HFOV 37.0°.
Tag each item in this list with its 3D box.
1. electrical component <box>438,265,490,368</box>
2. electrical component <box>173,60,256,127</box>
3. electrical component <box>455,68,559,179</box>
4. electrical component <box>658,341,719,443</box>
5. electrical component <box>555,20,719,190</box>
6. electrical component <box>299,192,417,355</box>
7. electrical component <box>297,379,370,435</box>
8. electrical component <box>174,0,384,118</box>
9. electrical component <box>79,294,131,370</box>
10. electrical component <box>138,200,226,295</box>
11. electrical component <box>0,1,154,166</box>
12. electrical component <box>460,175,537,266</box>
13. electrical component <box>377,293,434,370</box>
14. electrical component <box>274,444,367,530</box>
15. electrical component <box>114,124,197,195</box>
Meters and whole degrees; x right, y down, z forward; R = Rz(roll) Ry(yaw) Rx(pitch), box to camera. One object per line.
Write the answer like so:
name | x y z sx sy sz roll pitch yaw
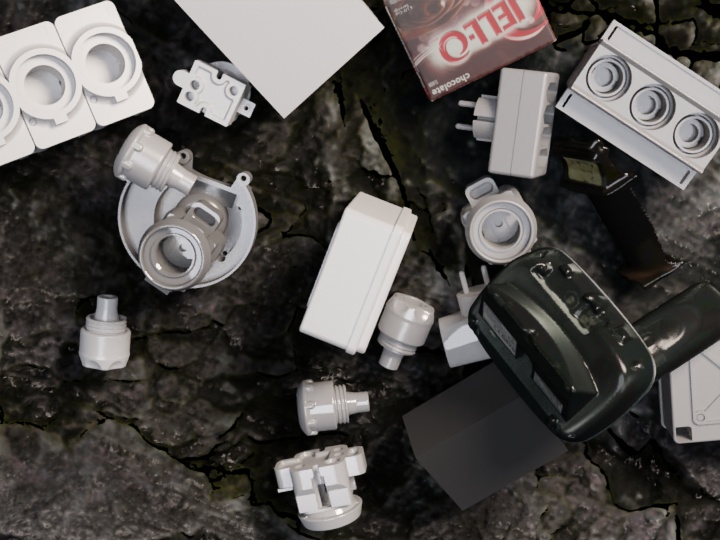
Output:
electrical component | 0.104 0.036 0.905 0.077 0.044 0.079 -14 101 7
electrical component | -0.116 -0.145 0.875 0.066 0.055 0.048 27 103 -2
electrical component | 0.114 -0.121 0.870 0.076 0.047 0.083 10 102 21
electrical component | 0.307 0.082 0.896 0.109 0.056 0.108 -6 102 5
electrical component | 0.226 -0.131 0.852 0.121 0.063 0.078 32 102 -3
electrical component | 0.000 0.000 0.872 0.056 0.108 0.108 22 103 2
electrical component | -0.023 0.117 0.933 0.062 0.048 0.048 -6 102 -2
electrical component | -0.083 -0.227 0.841 0.105 0.060 0.186 -40 106 11
electrical component | -0.220 0.053 0.932 0.043 0.043 0.062 7 101 2
electrical component | -0.143 -0.015 0.854 0.058 0.057 0.078 35 102 -4
electrical component | -0.251 -0.143 0.850 0.150 0.062 0.089 -25 101 -19
electrical component | 0.115 -0.036 0.883 0.058 0.057 0.078 -28 99 9
electrical component | 0.035 0.054 0.915 0.043 0.043 0.062 22 104 -1
electrical component | -0.030 0.191 0.942 0.078 0.058 0.057 -11 98 6
electrical component | -0.159 -0.082 0.848 0.062 0.048 0.048 30 102 -10
